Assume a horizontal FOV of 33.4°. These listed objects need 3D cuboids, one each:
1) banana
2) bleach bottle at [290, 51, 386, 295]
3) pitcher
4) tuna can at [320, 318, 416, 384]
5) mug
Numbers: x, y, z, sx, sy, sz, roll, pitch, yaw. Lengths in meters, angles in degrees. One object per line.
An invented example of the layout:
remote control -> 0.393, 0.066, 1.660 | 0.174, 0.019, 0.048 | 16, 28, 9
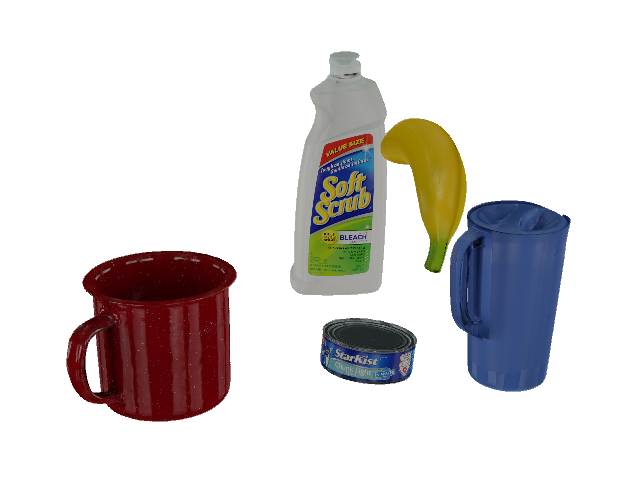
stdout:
banana -> 0.075, -0.055, 0.803 | 0.037, 0.070, 0.198 | 26, 24, -18
bleach bottle -> 0.017, -0.068, 1.098 | 0.102, 0.251, 0.068 | -1, 25, 0
pitcher -> 0.249, 0.077, 1.429 | 0.149, 0.243, 0.145 | 4, 21, 9
tuna can -> 0.043, 0.100, 0.967 | 0.086, 0.034, 0.086 | 6, 14, -2
mug -> -0.105, 0.062, 0.654 | 0.093, 0.081, 0.117 | 13, 23, 35
